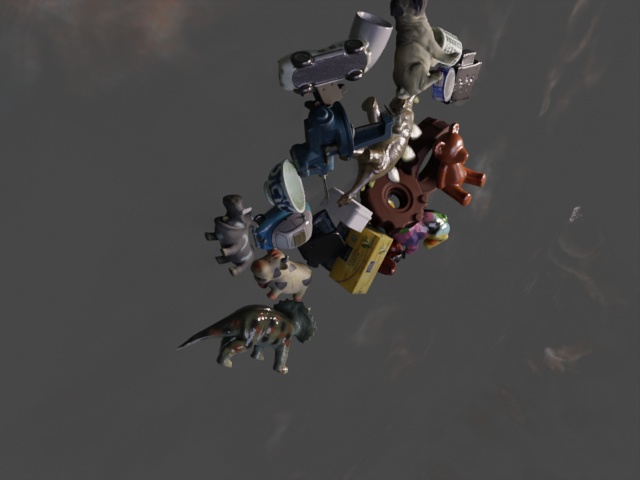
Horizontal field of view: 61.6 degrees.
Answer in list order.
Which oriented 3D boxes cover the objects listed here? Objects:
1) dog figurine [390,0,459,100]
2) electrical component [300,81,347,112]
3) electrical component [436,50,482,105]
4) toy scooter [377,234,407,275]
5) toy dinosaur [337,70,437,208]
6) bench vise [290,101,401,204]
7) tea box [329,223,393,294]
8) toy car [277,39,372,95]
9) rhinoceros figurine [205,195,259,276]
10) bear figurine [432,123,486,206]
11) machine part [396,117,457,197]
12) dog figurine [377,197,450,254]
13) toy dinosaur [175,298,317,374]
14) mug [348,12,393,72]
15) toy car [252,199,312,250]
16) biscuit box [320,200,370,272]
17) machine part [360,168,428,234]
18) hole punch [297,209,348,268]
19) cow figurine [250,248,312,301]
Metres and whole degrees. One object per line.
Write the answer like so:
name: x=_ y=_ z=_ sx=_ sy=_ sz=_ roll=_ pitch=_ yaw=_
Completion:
dog figurine: x=0.188 y=-0.430 z=1.180 sx=0.190 sy=0.121 sz=0.172 roll=46 pitch=68 yaw=-24
electrical component: x=0.007 y=-0.310 z=1.146 sx=0.102 sy=0.045 sz=0.078 roll=-43 pitch=116 yaw=-20
electrical component: x=0.375 y=-0.443 z=1.453 sx=0.115 sy=0.058 sz=0.134 roll=-27 pitch=138 yaw=-36
toy scooter: x=0.194 y=0.049 z=1.592 sx=0.184 sy=0.135 sz=0.075 roll=-22 pitch=135 yaw=-40
toy dinosaur: x=0.176 y=-0.268 z=1.323 sx=0.471 sy=0.105 sz=0.198 roll=-58 pitch=147 yaw=-9
bench vise: x=0.057 y=-0.213 z=1.155 sx=0.241 sy=0.129 sz=0.223 roll=-17 pitch=144 yaw=-6
tea box: x=0.106 y=0.047 z=1.413 sx=0.068 sy=0.098 sz=0.169 roll=5 pitch=113 yaw=-50
toy car: x=0.012 y=-0.348 z=1.074 sx=0.202 sy=0.056 sz=0.073 roll=-20 pitch=138 yaw=-17
rhinoceros figurine: x=-0.180 y=-0.011 z=1.151 sx=0.112 sy=0.073 sz=0.190 roll=-32 pitch=140 yaw=-27
bear figurine: x=0.371 y=-0.205 z=1.445 sx=0.120 sy=0.132 sz=0.195 roll=-47 pitch=152 yaw=-21
machine part: x=0.303 y=-0.227 z=1.528 sx=0.201 sy=0.087 sz=0.201 roll=-41 pitch=142 yaw=-18
dog figurine: x=0.254 y=-0.052 z=1.527 sx=0.192 sy=0.108 sz=0.219 roll=-21 pitch=148 yaw=20
toy dinosaur: x=-0.155 y=0.223 z=1.354 sx=0.404 sy=0.131 sz=0.192 roll=20 pitch=90 yaw=-50
mug: x=0.102 y=-0.417 z=1.142 sx=0.109 sy=0.081 sz=0.107 roll=-24 pitch=147 yaw=-49
toy car: x=-0.073 y=-0.032 z=1.236 sx=0.162 sy=0.103 sz=0.109 roll=-36 pitch=141 yaw=-28
biscuit box: x=0.075 y=-0.005 z=1.469 sx=0.062 sy=0.059 sz=0.202 roll=17 pitch=106 yaw=-54
machine part: x=0.195 y=-0.104 z=1.414 sx=0.179 sy=0.179 sz=0.056 roll=-37 pitch=176 yaw=-23
hole punch: x=-0.003 y=-0.004 z=1.373 sx=0.116 sy=0.092 sz=0.142 roll=-22 pitch=146 yaw=6
cow figurine: x=-0.093 y=0.080 z=1.325 sx=0.194 sy=0.086 sz=0.127 roll=15 pitch=113 yaw=-51
